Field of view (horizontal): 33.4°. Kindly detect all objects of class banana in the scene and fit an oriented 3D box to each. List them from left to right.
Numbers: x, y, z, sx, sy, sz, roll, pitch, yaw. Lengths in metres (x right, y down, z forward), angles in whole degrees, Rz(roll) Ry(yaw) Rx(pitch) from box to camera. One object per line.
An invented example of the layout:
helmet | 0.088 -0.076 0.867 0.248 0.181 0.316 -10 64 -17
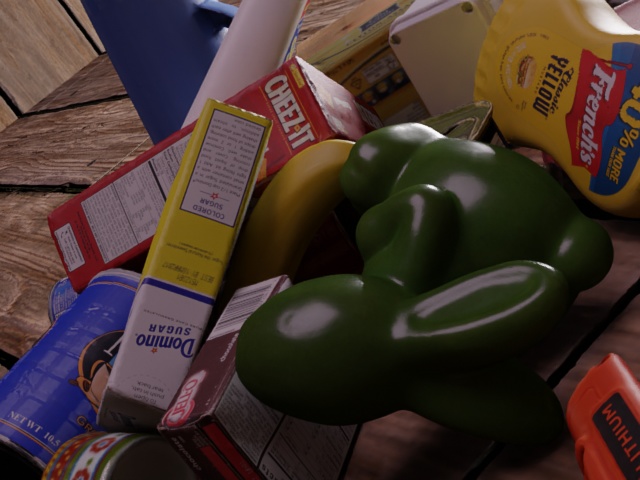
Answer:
banana | -0.023 0.020 0.605 0.070 0.037 0.198 36 104 43

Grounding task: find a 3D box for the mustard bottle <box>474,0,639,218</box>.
mustard bottle | 0.160 -0.066 0.563 0.058 0.096 0.192 0 30 -33

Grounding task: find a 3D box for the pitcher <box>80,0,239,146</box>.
pitcher | -0.120 -0.167 1.007 0.149 0.243 0.145 -30 18 -3

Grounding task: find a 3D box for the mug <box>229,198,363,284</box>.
mug | -0.005 0.001 0.685 0.082 0.093 0.117 -33 25 20

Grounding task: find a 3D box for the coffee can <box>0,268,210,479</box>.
coffee can | -0.142 0.101 0.662 0.103 0.102 0.140 -13 30 45

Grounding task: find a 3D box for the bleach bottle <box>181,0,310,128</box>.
bleach bottle | -0.047 -0.171 0.894 0.102 0.068 0.251 100 -168 -86

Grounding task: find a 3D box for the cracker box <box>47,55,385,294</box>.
cracker box | -0.063 -0.034 0.769 0.214 0.072 0.164 -30 -15 16

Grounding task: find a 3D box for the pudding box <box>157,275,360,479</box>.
pudding box | -0.023 0.085 0.534 0.039 0.090 0.113 -21 25 32

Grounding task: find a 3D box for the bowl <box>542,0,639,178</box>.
bowl | 0.198 -0.107 0.657 0.162 0.055 0.162 -31 21 13

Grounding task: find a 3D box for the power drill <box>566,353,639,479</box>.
power drill | 0.051 0.122 0.392 0.188 0.057 0.184 -35 24 9

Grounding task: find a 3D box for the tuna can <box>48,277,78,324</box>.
tuna can | -0.163 0.061 0.803 0.034 0.086 0.086 -26 23 19

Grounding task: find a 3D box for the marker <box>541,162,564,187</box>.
marker | 0.098 -0.024 0.682 0.121 0.020 0.020 -17 27 39

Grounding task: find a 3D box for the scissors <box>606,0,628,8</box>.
scissors | 0.188 -0.187 0.750 0.202 0.016 0.096 0 65 21

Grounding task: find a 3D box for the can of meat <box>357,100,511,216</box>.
can of meat | 0.073 -0.023 0.624 0.102 0.084 0.057 -17 28 39

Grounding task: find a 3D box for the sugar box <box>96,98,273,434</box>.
sugar box | -0.077 0.019 0.598 0.093 0.048 0.176 124 166 -65

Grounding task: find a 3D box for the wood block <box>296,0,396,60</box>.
wood block | 0.089 -0.177 0.925 0.206 0.090 0.091 -30 22 13
